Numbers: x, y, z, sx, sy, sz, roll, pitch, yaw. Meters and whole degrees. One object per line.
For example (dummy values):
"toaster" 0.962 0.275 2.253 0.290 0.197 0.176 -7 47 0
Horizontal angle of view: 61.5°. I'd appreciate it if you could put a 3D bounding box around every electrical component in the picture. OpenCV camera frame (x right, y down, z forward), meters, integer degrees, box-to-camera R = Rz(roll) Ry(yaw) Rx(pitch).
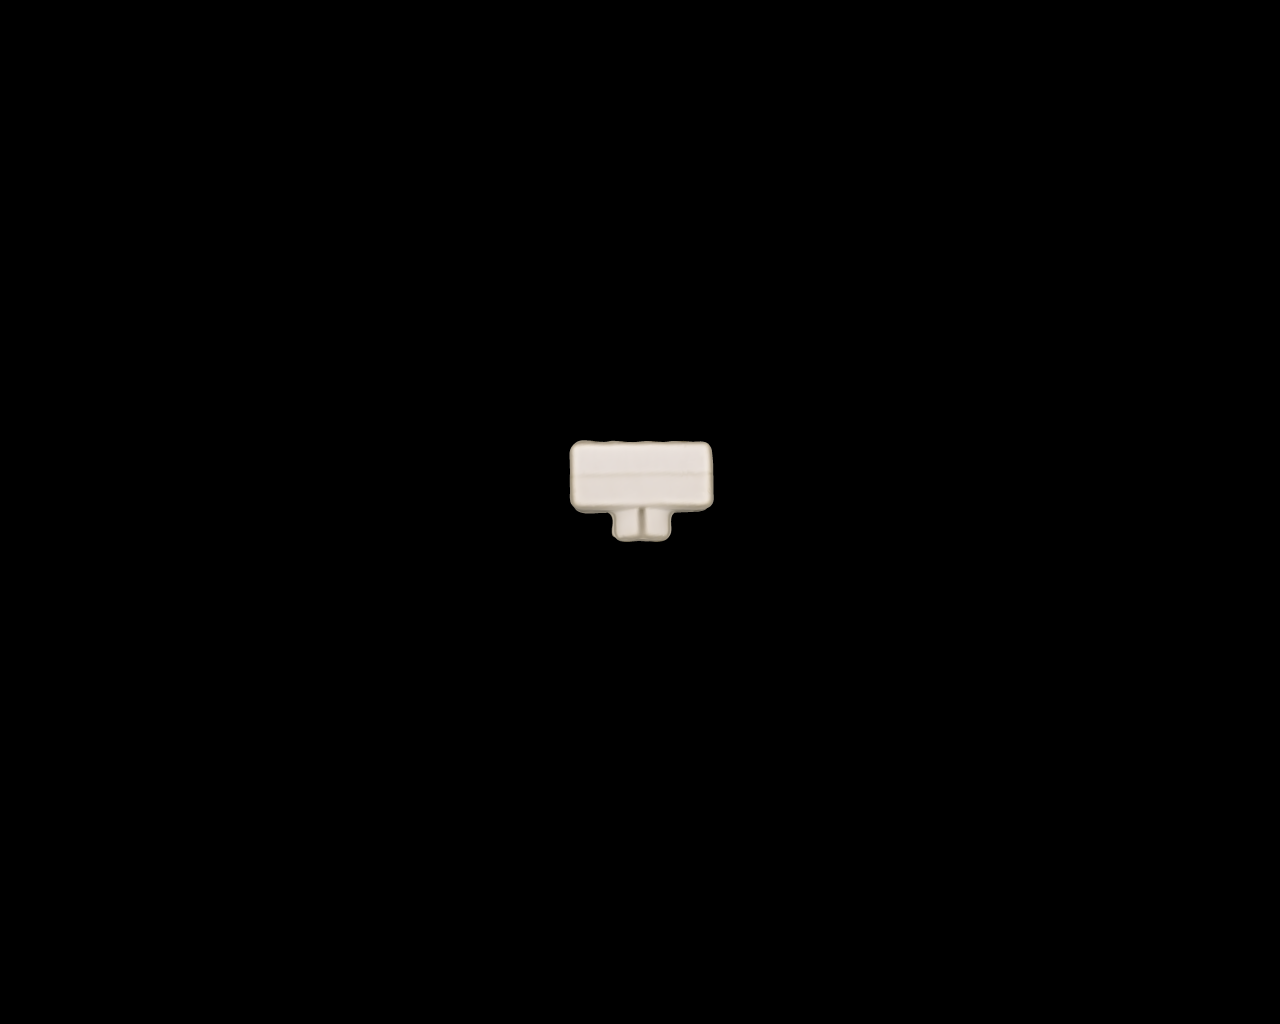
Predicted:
"electrical component" 0.001 -0.003 0.650 0.083 0.075 0.047 0 -4 0
